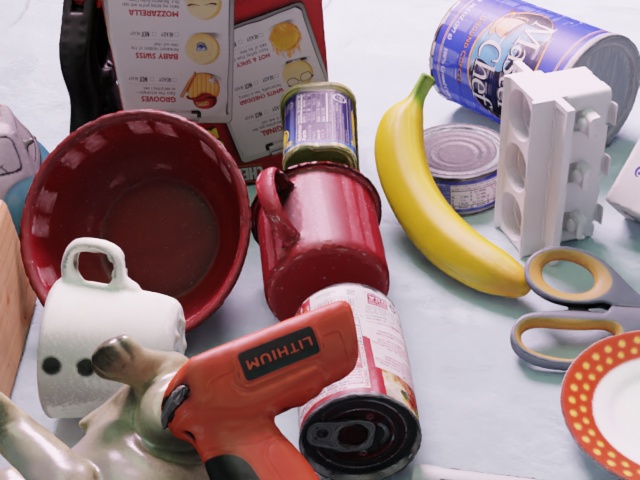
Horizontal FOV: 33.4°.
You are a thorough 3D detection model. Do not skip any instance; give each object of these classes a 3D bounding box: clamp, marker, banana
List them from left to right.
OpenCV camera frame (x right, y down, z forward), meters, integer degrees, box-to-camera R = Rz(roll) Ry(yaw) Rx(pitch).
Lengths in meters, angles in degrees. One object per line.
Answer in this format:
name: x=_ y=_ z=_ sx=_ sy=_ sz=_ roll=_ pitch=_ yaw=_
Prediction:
clamp: x=-0.185 y=-0.121 z=0.857 sx=0.039 sy=0.171 sz=0.120 roll=0 pitch=45 yaw=3
banana: x=0.082 y=-0.031 z=0.760 sx=0.037 sy=0.070 sz=0.198 roll=15 pitch=45 yaw=-47
marker: x=0.110 y=0.136 z=0.572 sx=0.121 sy=0.020 sz=0.020 roll=4 pitch=37 yaw=14

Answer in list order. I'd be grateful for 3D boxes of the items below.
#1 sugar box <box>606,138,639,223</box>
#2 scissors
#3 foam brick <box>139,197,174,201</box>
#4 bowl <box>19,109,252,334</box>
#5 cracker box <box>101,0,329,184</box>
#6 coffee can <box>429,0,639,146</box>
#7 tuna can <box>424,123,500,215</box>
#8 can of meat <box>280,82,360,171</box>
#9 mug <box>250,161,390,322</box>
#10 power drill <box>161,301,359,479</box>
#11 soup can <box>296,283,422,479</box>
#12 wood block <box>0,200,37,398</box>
sugar box: x=0.292 y=-0.028 z=0.716 sx=0.176 sy=0.048 sz=0.093 roll=31 pitch=93 yaw=42
scissors: x=0.217 y=0.039 z=0.677 sx=0.201 sy=0.016 sz=0.096 roll=-7 pitch=56 yaw=-2
foam brick: x=-0.101 y=-0.031 z=0.808 sx=0.051 sy=0.053 sz=0.078 roll=-2 pitch=35 yaw=5
bowl: x=-0.119 y=-0.005 z=0.730 sx=0.162 sy=0.162 sz=0.055 roll=-2 pitch=-9 yaw=11
cracker box: x=-0.079 y=-0.150 z=0.831 sx=0.164 sy=0.214 sz=0.072 roll=-8 pitch=34 yaw=-3
coffee can: x=0.174 y=-0.139 z=0.874 sx=0.102 sy=0.103 sz=0.140 roll=-27 pitch=41 yaw=-27
tuna can: x=0.106 y=-0.056 z=0.829 sx=0.086 sy=0.034 sz=0.086 roll=-4 pitch=36 yaw=3
can of meat: x=0.001 y=-0.050 z=0.779 sx=0.057 sy=0.102 sz=0.084 roll=-3 pitch=38 yaw=2
mug: x=-0.005 y=0.001 z=0.701 sx=0.093 sy=0.117 sz=0.081 roll=-26 pitch=39 yaw=14
power drill: x=0.022 y=0.125 z=0.503 sx=0.184 sy=0.057 sz=0.188 roll=-18 pitch=67 yaw=-29
soup can: x=0.019 y=0.081 z=0.621 sx=0.068 sy=0.068 sz=0.102 roll=-6 pitch=35 yaw=0
wood block: x=-0.244 y=0.071 z=0.655 sx=0.091 sy=0.090 sz=0.206 roll=-6 pitch=36 yaw=1
